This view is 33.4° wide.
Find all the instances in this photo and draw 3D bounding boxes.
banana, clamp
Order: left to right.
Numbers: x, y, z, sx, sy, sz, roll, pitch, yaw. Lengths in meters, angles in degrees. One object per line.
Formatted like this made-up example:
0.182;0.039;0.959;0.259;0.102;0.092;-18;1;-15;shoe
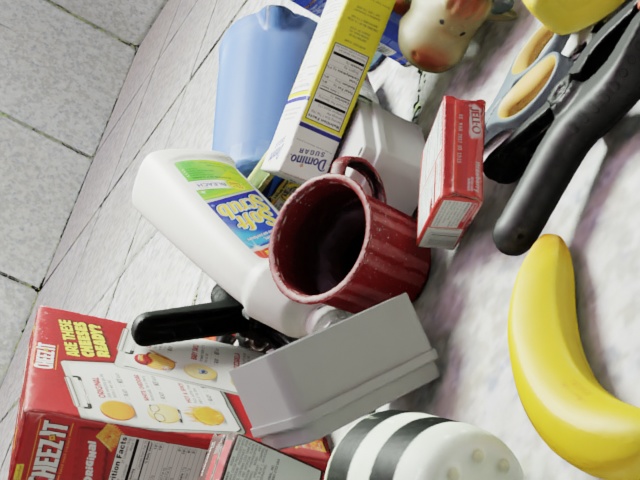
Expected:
-0.059;0.062;0.869;0.210;0.164;0.036;-87;13;-73;clamp
0.126;0.061;0.522;0.070;0.037;0.198;-39;24;8;banana
0.150;-0.069;0.619;0.172;0.039;0.120;-54;17;34;clamp

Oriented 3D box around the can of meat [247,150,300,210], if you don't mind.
-0.025;-0.035;0.985;0.102;0.083;0.057;-52;21;32;can of meat

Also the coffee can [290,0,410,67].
0.044;-0.238;0.982;0.103;0.140;0.103;-53;21;29;coffee can

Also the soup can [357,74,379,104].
0.021;-0.125;1.008;0.069;0.068;0.102;-56;20;21;soup can

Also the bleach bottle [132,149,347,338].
-0.054;0.008;0.869;0.251;0.102;0.068;40;119;41;bleach bottle

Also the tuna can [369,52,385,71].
0.054;-0.218;1.100;0.086;0.033;0.086;-53;21;30;tuna can

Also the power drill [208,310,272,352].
-0.098;0.111;1.034;0.188;0.057;0.184;-56;16;15;power drill

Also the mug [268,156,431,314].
0.025;-0.002;0.757;0.093;0.081;0.117;-14;65;39;mug

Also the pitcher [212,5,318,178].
-0.050;-0.114;1.122;0.145;0.149;0.242;-32;36;31;pitcher

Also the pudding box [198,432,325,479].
-0.026;0.178;0.647;0.039;0.113;0.090;-24;42;58;pudding box

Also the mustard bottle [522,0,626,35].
0.169;-0.215;0.738;0.096;0.058;0.191;-46;23;22;mustard bottle

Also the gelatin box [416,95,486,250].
0.087;-0.043;0.709;0.089;0.030;0.073;105;171;-68;gelatin box

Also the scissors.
0.123;-0.094;0.768;0.202;0.016;0.096;-35;30;63;scissors

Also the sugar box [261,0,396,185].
0.007;-0.131;0.889;0.093;0.048;0.176;-156;85;-77;sugar box

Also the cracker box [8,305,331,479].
-0.111;0.131;0.783;0.164;0.213;0.072;-117;42;-67;cracker box
